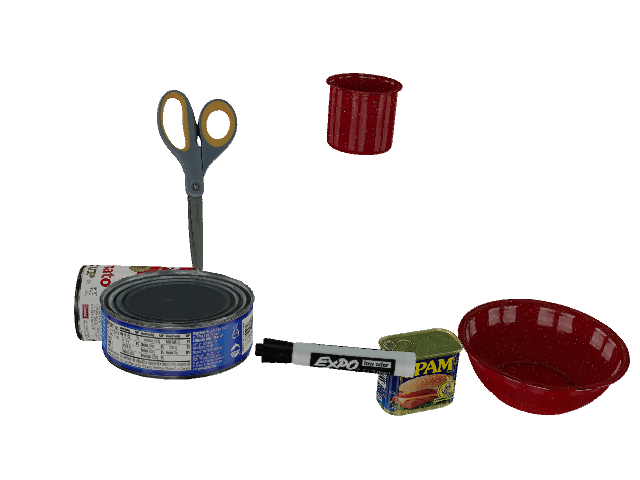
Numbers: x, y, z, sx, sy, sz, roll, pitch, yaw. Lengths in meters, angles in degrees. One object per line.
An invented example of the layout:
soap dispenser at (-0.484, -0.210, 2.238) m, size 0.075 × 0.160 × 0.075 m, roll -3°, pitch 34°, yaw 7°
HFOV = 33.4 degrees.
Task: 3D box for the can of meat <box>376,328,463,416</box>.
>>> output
can of meat at (0.120, 0.163, 1.316) m, size 0.102 × 0.084 × 0.057 m, roll -7°, pitch 27°, yaw -22°

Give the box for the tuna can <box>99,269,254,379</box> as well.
tuna can at (-0.080, 0.046, 0.600) m, size 0.086 × 0.034 × 0.086 m, roll 2°, pitch 18°, yaw -1°

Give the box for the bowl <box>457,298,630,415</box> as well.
bowl at (0.209, 0.118, 1.021) m, size 0.162 × 0.055 × 0.162 m, roll 4°, pitch 27°, yaw -2°

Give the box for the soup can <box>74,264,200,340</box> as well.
soup can at (-0.157, 0.056, 0.931) m, size 0.102 × 0.068 × 0.068 m, roll 2°, pitch 0°, yaw -1°

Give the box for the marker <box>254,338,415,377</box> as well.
marker at (0.011, 0.088, 0.806) m, size 0.121 × 0.020 × 0.020 m, roll 6°, pitch 0°, yaw 0°

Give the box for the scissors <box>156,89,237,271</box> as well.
scissors at (-0.119, -0.068, 1.145) m, size 0.096 × 0.202 × 0.016 m, roll -16°, pitch -4°, yaw -21°

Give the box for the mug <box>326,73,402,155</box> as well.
mug at (0.057, -0.157, 1.315) m, size 0.093 × 0.081 × 0.117 m, roll 17°, pitch 26°, yaw 28°
